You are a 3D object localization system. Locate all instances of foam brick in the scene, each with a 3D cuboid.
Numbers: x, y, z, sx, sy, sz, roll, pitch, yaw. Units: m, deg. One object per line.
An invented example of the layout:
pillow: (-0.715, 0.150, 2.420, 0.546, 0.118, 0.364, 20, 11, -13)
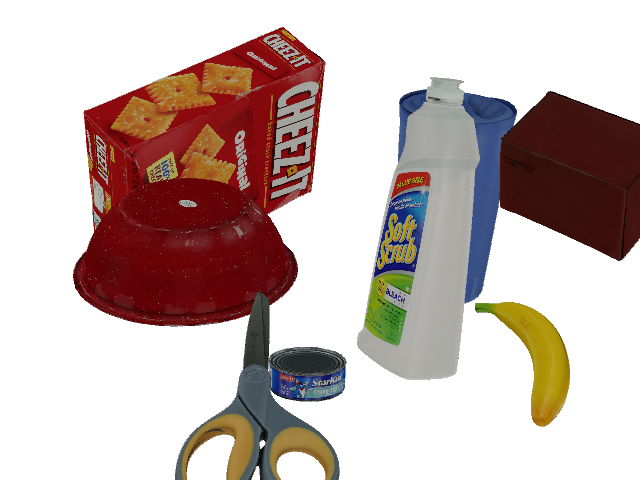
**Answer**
foam brick: (0.142, -0.036, 0.577, 0.078, 0.053, 0.051, 29, 55, 32)

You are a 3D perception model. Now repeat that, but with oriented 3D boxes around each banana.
banana: (0.228, 0.122, 1.138, 0.069, 0.037, 0.198, -25, 34, 3)

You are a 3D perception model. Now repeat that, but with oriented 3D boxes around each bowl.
bowl: (-0.096, -0.002, 0.761, 0.162, 0.055, 0.162, 1, 26, -1)

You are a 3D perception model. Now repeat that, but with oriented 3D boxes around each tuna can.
tuna can: (-0.015, 0.147, 1.176, 0.086, 0.034, 0.086, 1, 14, 0)

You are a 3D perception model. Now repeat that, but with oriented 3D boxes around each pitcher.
pitcher: (0.145, -0.046, 1.248, 0.149, 0.243, 0.145, -6, 26, -20)

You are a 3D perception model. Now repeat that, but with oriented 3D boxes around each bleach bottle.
bleach bottle: (0.089, -0.014, 0.916, 0.068, 0.251, 0.103, -1, 15, -25)

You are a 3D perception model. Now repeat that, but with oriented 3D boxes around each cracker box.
cracker box: (-0.100, -0.075, 0.956, 0.213, 0.164, 0.072, -28, 56, -29)

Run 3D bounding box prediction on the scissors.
scissors: (-0.022, 0.092, 0.624, 0.096, 0.016, 0.201, 12, 32, 11)
